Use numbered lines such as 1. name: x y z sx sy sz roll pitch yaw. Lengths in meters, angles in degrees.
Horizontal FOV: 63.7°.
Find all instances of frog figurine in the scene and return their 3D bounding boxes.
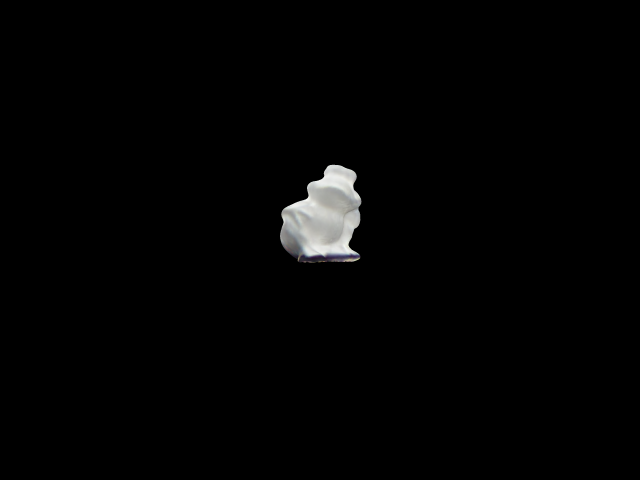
1. frog figurine: 0.003 -0.043 0.850 0.137 0.160 0.122 1 -4 -15
